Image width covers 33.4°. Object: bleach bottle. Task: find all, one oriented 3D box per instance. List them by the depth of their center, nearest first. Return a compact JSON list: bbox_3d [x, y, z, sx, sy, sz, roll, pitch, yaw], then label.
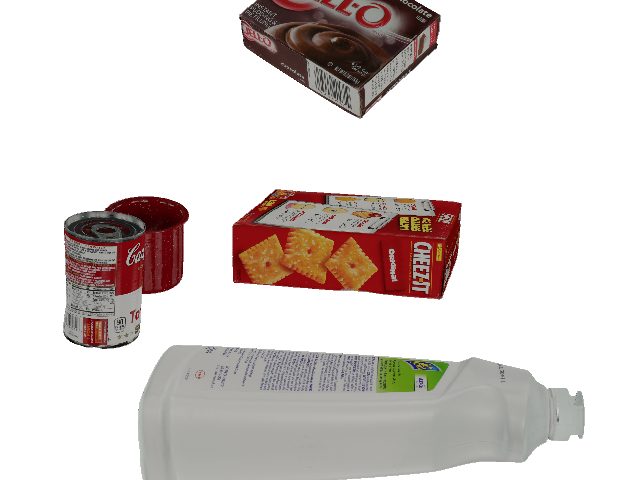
[{"bbox_3d":[0.027,0.104,0.627,0.251,0.068,0.102,0,18,5],"label":"bleach bottle"}]

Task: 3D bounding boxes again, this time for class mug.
[{"bbox_3d":[-0.201,0.002,1.190,0.093,0.081,0.117,-19,34,-38],"label":"mug"}]

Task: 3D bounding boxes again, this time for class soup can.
[{"bbox_3d":[-0.187,0.034,0.915,0.068,0.102,0.068,6,20,-2],"label":"soup can"}]

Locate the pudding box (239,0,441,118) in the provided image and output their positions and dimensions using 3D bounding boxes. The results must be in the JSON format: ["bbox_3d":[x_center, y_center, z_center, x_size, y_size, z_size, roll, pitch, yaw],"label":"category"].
[{"bbox_3d":[0.014,-0.148,0.752,0.114,0.090,0.039,36,-24,21],"label":"pudding box"}]

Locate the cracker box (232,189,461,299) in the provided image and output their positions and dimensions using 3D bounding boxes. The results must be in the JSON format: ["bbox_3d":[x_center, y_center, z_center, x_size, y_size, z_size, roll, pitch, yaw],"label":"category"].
[{"bbox_3d":[0.032,0.002,1.115,0.214,0.072,0.164,5,16,12],"label":"cracker box"}]
